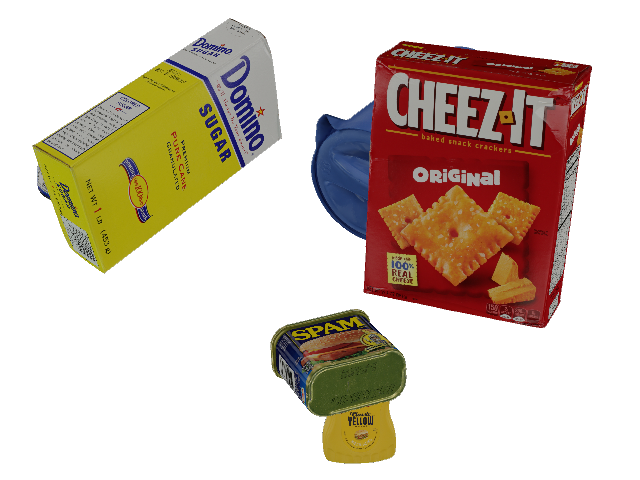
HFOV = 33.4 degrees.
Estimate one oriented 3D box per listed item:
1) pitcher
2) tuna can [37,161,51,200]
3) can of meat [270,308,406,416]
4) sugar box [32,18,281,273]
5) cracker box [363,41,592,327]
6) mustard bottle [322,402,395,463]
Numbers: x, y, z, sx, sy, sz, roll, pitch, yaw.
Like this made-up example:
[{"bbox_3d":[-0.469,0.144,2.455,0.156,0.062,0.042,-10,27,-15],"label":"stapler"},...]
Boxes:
[{"bbox_3d":[0.113,-0.103,1.136,0.145,0.149,0.242,13,39,31],"label":"pitcher"},{"bbox_3d":[-0.196,-0.058,0.903,0.086,0.034,0.086,6,24,-3],"label":"tuna can"},{"bbox_3d":[0.017,0.111,0.968,0.102,0.057,0.084,-12,25,-20],"label":"can of meat"},{"bbox_3d":[-0.101,-0.066,0.718,0.048,0.093,0.176,31,55,32],"label":"sugar box"},{"bbox_3d":[0.125,-0.045,0.888,0.164,0.214,0.072,12,26,21],"label":"cracker box"},{"bbox_3d":[0.050,0.193,1.392,0.096,0.192,0.058,-2,15,-3],"label":"mustard bottle"}]
